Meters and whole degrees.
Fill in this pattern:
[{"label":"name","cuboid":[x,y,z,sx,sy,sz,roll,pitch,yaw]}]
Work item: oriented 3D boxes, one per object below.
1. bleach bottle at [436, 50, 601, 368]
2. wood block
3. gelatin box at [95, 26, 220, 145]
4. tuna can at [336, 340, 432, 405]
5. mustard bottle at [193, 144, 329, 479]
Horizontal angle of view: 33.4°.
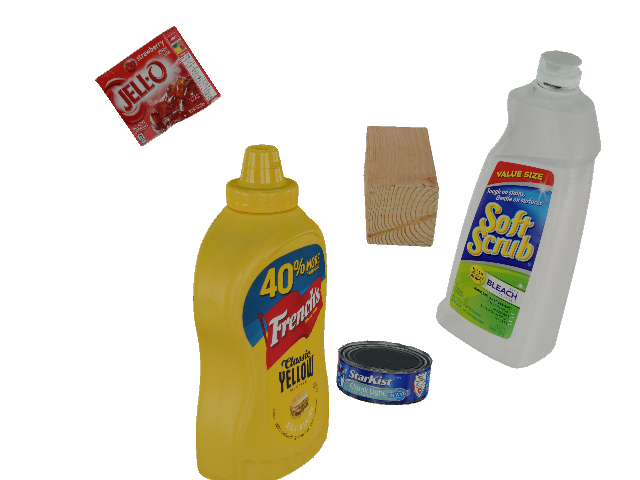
[{"label":"bleach bottle","cuboid":[0.156,-0.027,0.826,0.067,0.251,0.103,-23,42,-37]},{"label":"wood block","cuboid":[0.109,-0.080,1.485,0.091,0.090,0.206,2,28,0]},{"label":"gelatin box","cuboid":[-0.144,-0.135,0.940,0.089,0.073,0.030,-25,15,31]},{"label":"tuna can","cuboid":[0.057,0.120,0.970,0.086,0.034,0.086,5,11,-1]},{"label":"mustard bottle","cuboid":[-0.033,0.040,0.620,0.058,0.192,0.096,12,20,35]}]
